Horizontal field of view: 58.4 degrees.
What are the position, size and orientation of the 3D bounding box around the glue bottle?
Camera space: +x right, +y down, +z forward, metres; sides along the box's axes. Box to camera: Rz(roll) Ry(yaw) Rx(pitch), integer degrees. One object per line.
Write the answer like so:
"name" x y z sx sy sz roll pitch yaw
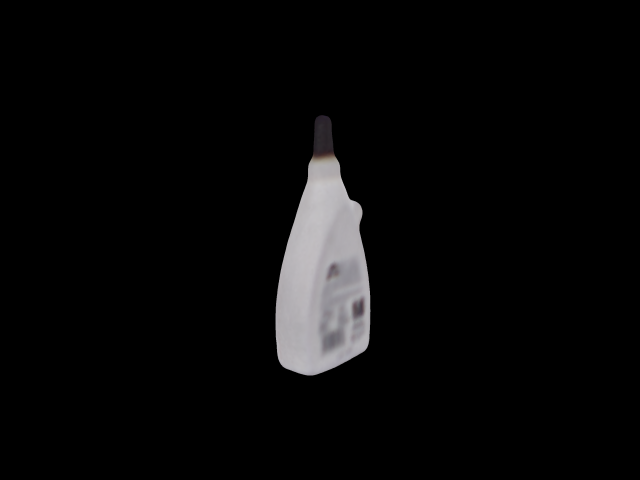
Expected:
"glue bottle" 0.004 0.001 0.400 0.037 0.173 0.078 8 13 39
